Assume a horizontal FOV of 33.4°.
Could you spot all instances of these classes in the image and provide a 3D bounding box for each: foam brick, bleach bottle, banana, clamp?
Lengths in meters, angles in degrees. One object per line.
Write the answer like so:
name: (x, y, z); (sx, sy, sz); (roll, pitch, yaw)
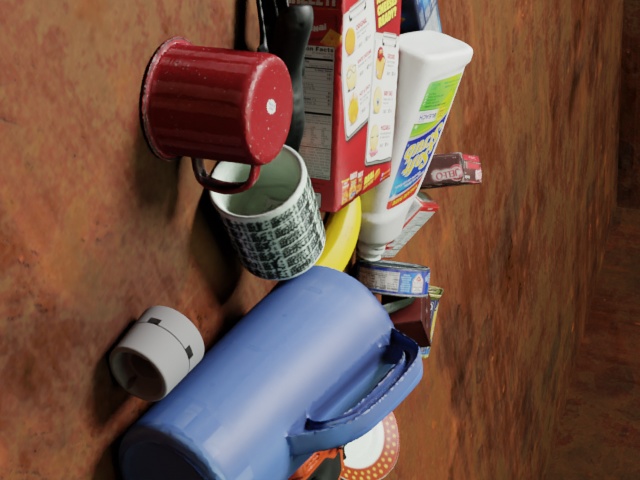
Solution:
foam brick: (0.104, 0.086, 1.283); (0.078, 0.051, 0.053); (-85, 159, -43)
bleach bottle: (0.086, -0.093, 1.147); (0.102, 0.068, 0.251); (-22, 134, -48)
banana: (0.002, 0.012, 1.083); (0.069, 0.037, 0.197); (61, 39, -34)
clamp: (-0.034, -0.157, 0.870); (0.210, 0.036, 0.164); (92, -13, -52)

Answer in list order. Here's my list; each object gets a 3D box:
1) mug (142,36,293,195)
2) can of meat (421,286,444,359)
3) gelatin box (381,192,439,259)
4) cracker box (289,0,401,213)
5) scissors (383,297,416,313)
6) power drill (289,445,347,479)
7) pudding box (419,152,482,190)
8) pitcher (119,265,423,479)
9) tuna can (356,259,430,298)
mug: (-0.071, -0.088, 0.785); (0.093, 0.082, 0.117); (-44, 138, -57)
can of meat: (0.123, 0.102, 1.379); (0.102, 0.057, 0.084); (-19, 119, -80)
gelatin box: (0.092, -0.018, 1.246); (0.089, 0.030, 0.073); (-47, 164, 15)
cracker box: (0.017, -0.149, 1.003); (0.164, 0.072, 0.214); (-35, 130, -63)
scissors: (0.038, 0.105, 1.166); (0.201, 0.016, 0.096); (6, 103, -52)
power drill: (0.018, 0.217, 1.030); (0.184, 0.057, 0.187); (-39, 128, -45)
pudding box: (0.124, -0.078, 1.241); (0.090, 0.114, 0.039); (-2, 90, -68)
pitcher: (-0.038, 0.131, 0.855); (0.242, 0.145, 0.149); (-40, 173, -48)
tuna can: (0.084, 0.044, 1.230); (0.086, 0.086, 0.034); (-3, 100, -68)
